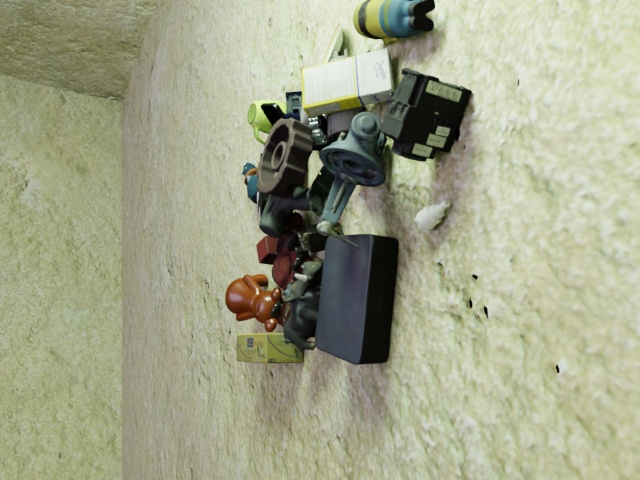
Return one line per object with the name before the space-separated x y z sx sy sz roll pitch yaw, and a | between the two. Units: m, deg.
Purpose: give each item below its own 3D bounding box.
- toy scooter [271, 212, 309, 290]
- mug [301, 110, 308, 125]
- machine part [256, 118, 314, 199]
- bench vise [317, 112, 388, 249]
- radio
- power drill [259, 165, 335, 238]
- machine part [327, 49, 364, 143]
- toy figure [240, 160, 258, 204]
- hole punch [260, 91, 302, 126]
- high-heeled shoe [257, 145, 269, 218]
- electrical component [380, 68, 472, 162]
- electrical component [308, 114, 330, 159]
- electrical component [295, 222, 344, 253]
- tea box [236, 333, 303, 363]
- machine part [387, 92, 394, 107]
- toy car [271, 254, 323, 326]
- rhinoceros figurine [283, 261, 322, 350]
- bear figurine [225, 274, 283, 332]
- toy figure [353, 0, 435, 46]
toy scooter | -0.050 0.023 1.213 0.135 0.075 0.184 -8 72 56
mug | -0.005 -0.299 1.200 0.107 0.081 0.109 136 132 -55
machine part | -0.074 -0.170 1.128 0.179 0.056 0.179 -42 39 47
bench vise | 0.049 -0.109 0.956 0.240 0.129 0.223 -67 6 -17
radio | 0.065 0.103 0.989 0.131 0.073 0.229 3 85 50
power drill | -0.038 -0.115 1.182 0.207 0.086 0.232 0 56 48
machine part | 0.051 -0.284 1.104 0.079 0.079 0.243 -26 62 54
toy figure | -0.182 -0.158 1.479 0.155 0.064 0.057 -112 4 -46
hole punch | -0.069 -0.299 1.304 0.142 0.092 0.115 22 146 59
high-heeled shoe | -0.116 -0.144 1.305 0.248 0.086 0.145 100 -179 -56
electrical component | 0.165 -0.194 0.861 0.058 0.115 0.134 45 120 55
electrical component | 0.001 -0.226 1.137 0.048 0.119 0.075 -6 78 19
electrical component | -0.001 -0.003 1.119 0.045 0.102 0.078 -112 17 -46
tea box | -0.120 0.252 1.255 0.170 0.098 0.068 -18 70 55
machine part | 0.153 -0.242 0.951 0.139 0.039 0.084 151 125 -71
toy car | -0.042 0.121 1.158 0.202 0.089 0.053 -62 -2 28
rhinoceros figurine | -0.024 0.133 1.096 0.112 0.073 0.190 22 116 14
bear figurine | -0.139 0.150 1.319 0.196 0.132 0.120 8 92 41
toy figure | 0.132 -0.410 0.985 0.180 0.089 0.082 36 108 58
